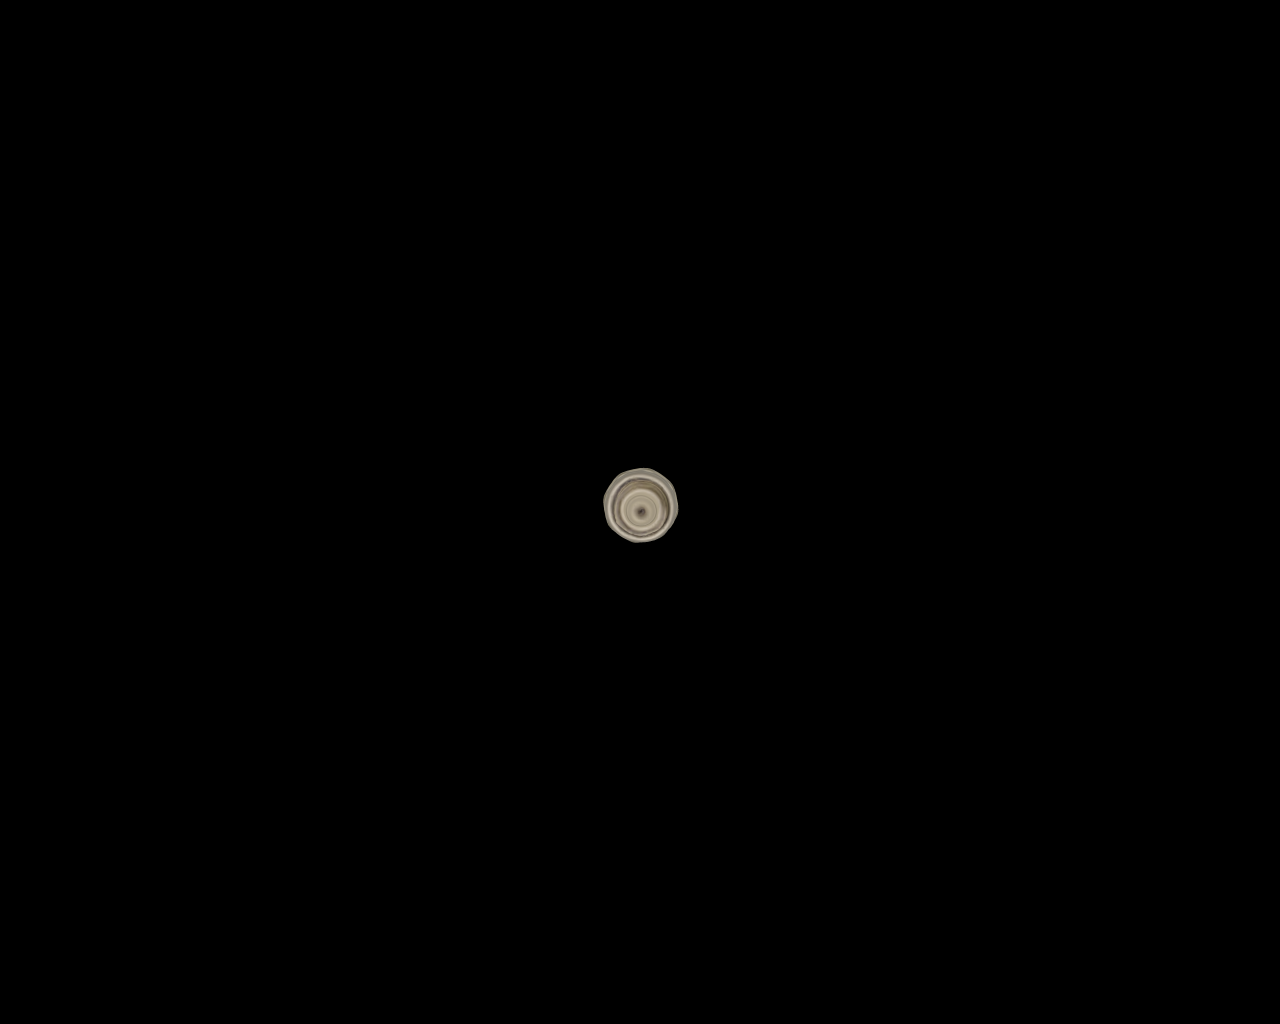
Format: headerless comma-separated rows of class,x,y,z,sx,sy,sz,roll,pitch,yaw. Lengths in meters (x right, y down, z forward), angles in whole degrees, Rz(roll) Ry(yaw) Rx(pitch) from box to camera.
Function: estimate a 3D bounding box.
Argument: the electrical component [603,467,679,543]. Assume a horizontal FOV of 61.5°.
electrical component,0.001,-0.003,0.650,0.048,0.048,0.062,0,5,0
